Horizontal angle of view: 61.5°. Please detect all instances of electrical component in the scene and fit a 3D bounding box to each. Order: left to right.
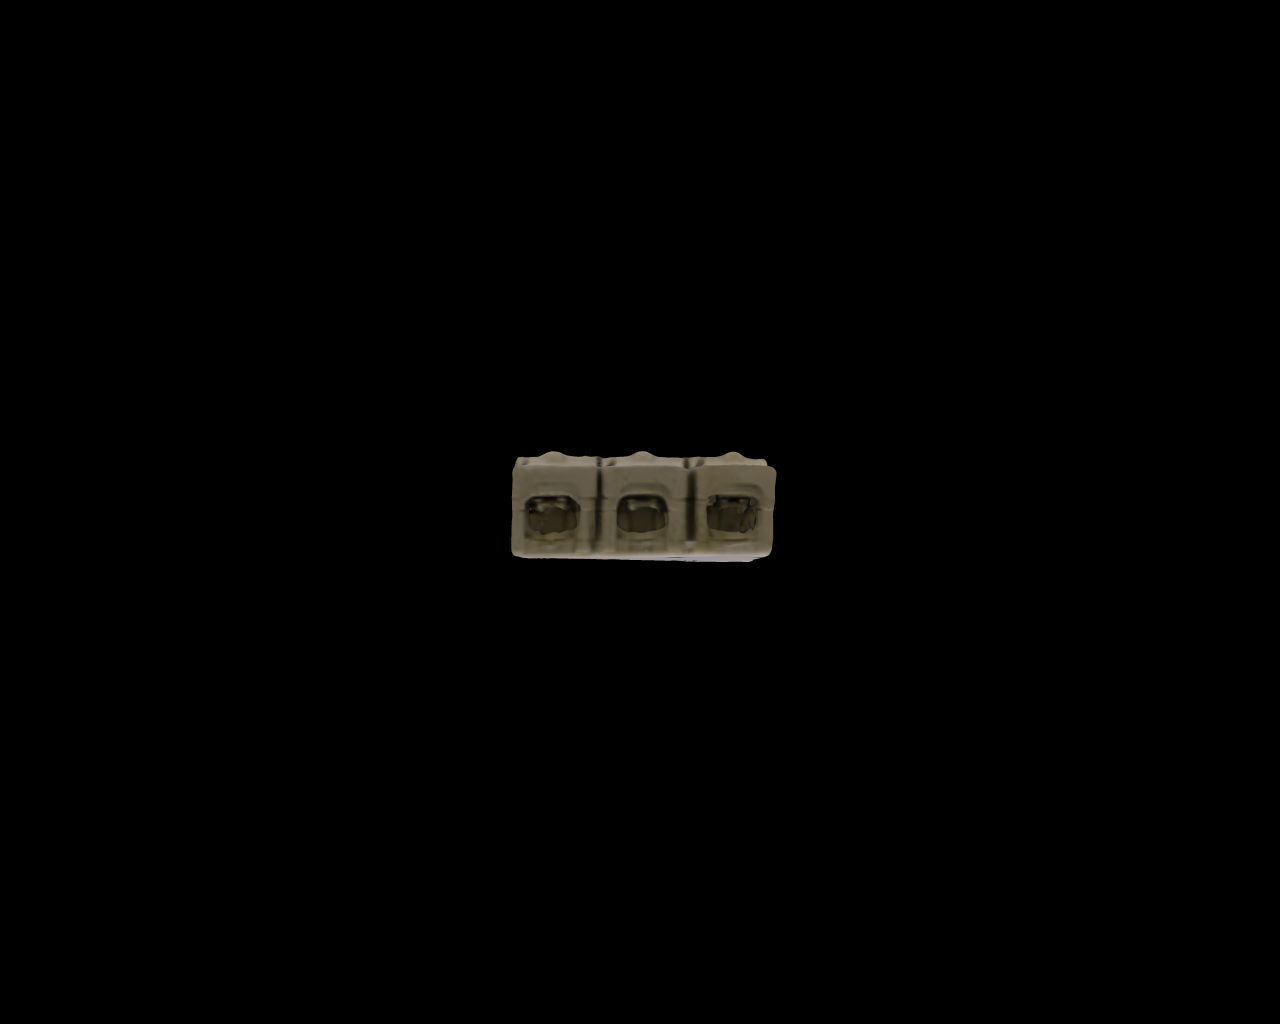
[{"bbox_3d":[0.001,-0.003,0.650,0.150,0.061,0.089,0,-4,-2],"label":"electrical component"}]
